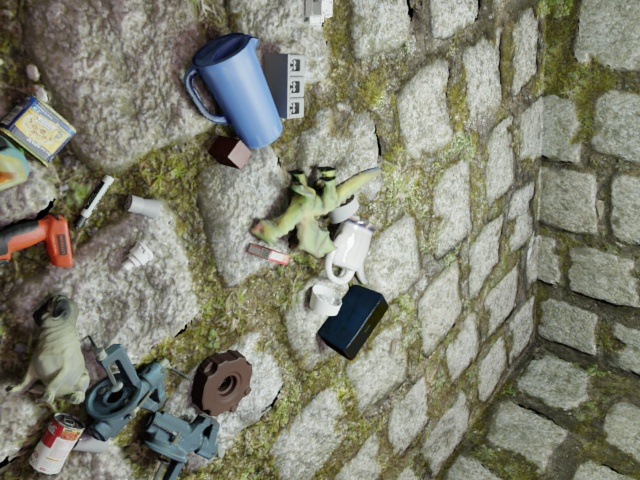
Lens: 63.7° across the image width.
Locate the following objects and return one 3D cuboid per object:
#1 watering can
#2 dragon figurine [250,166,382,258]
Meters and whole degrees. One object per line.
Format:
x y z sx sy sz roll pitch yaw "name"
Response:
0.107 0.036 1.629 0.345 0.104 0.225 23 87 -63 "watering can"
0.004 -0.072 1.426 0.412 0.123 0.239 -8 110 -28 "dragon figurine"
